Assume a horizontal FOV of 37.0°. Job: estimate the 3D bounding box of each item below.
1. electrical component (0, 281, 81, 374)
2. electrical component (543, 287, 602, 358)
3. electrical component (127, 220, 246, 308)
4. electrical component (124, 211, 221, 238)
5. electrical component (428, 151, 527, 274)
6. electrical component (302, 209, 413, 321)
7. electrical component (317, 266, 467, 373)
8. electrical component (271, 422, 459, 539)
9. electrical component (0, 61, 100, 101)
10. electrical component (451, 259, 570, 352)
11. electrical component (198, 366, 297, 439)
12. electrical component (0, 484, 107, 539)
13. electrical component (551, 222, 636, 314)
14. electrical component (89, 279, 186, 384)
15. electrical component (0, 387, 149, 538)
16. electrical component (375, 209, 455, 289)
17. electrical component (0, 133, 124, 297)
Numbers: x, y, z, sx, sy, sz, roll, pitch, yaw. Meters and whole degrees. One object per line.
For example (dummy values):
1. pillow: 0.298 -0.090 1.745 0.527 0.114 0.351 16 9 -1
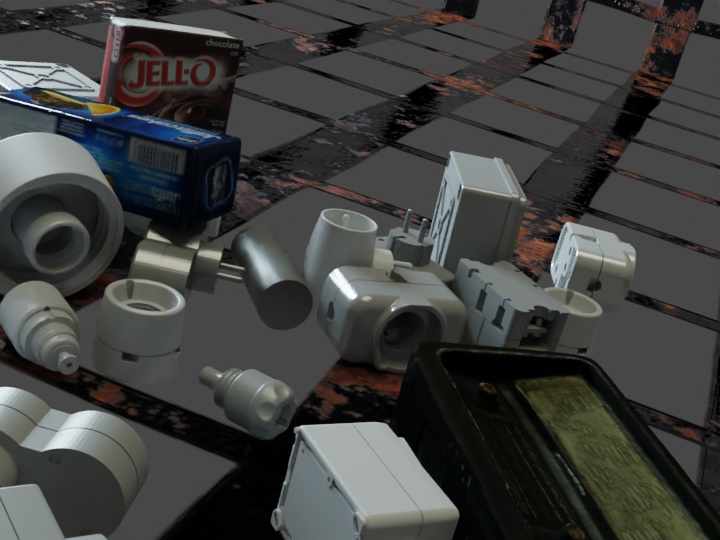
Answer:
1. electrical component: -0.187 0.038 0.644 0.040 0.040 0.078 -2 27 -36
2. electrical component: 0.159 0.045 0.843 0.055 0.047 0.055 13 22 -5
3. electrical component: -0.119 -0.004 0.775 0.074 0.052 0.138 13 21 -5
4. electrical component: -0.171 -0.082 0.922 0.089 0.061 0.150 7 23 -19
5. electrical component: 0.094 -0.033 0.912 0.056 0.108 0.108 11 22 -6
6. electrical component: 0.000 0.000 0.810 0.079 0.077 0.044 9 22 -17
7. electrical component: 0.025 0.036 0.769 0.095 0.053 0.059 4 24 -25
8. electrical component: 0.007 0.125 0.526 0.061 0.061 0.096 2 25 -30
9. electrical component: -0.307 -0.158 1.029 0.109 0.056 0.109 -7 30 -44
10. electrical component: 0.109 0.036 0.820 0.050 0.055 0.089 3 24 -28
11. electrical component: -0.070 0.074 0.639 0.061 0.035 0.035 23 23 27
12. electrical component: -0.124 0.130 0.445 0.076 0.047 0.083 0 26 -35
13. electrical component: 0.215 -0.001 0.985 0.059 0.053 0.095 14 21 -2
14. electrical component: -0.137 0.037 0.669 0.055 0.047 0.055 13 21 -5
15. electrical component: -0.175 0.093 0.498 0.138 0.052 0.073 16 22 2
16. electrical component: 0.037 -0.010 0.861 0.047 0.075 0.083 -4 28 -39
17. electrical component: -0.209 -0.029 0.710 0.108 0.108 0.060 -4 34 -39
